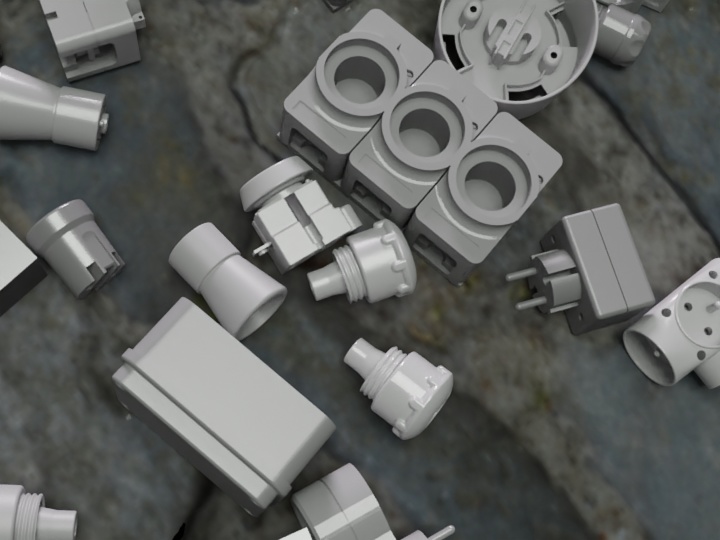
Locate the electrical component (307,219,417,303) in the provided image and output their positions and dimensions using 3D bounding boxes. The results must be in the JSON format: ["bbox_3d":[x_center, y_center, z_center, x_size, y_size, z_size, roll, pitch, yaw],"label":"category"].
[{"bbox_3d":[0.000,0.000,0.642,0.062,0.048,0.048,-20,78,-6],"label":"electrical component"}]

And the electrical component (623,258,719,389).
[{"bbox_3d":[0.215,0.046,0.657,0.077,0.044,0.079,-36,83,-15],"label":"electrical component"}]

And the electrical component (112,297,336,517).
[{"bbox_3d":[-0.076,0.078,0.592,0.113,0.078,0.057,40,71,4],"label":"electrical component"}]

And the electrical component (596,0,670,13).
[{"bbox_3d":[0.178,-0.212,0.725,0.081,0.042,0.063,23,69,-2],"label":"electrical component"}]

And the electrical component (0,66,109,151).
[{"bbox_3d":[-0.184,-0.094,0.645,0.065,0.044,0.044,10,74,-10],"label":"electrical component"}]

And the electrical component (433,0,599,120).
[{"bbox_3d":[0.096,-0.147,0.684,0.099,0.064,0.099,2,74,-7],"label":"electrical component"}]

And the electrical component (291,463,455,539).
[{"bbox_3d":[0.026,0.169,0.594,0.074,0.052,0.138,-27,80,-14],"label":"electrical component"}]

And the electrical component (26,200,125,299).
[{"bbox_3d":[-0.164,-0.011,0.625,0.040,0.040,0.046,-37,88,-15],"label":"electrical component"}]

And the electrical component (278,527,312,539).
[{"bbox_3d":[-0.042,0.244,0.560,0.105,0.060,0.186,-22,79,-13],"label":"electrical component"}]

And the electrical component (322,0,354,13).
[{"bbox_3d":[-0.030,-0.279,0.705,0.105,0.060,0.186,-36,82,-15],"label":"electrical component"}]

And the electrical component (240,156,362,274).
[{"bbox_3d":[-0.041,-0.034,0.645,0.066,0.048,0.055,-31,88,-14],"label":"electrical component"}]

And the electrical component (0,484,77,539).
[{"bbox_3d":[-0.185,0.137,0.579,0.062,0.043,0.043,4,74,-8],"label":"electrical component"}]

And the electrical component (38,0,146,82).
[{"bbox_3d":[-0.169,-0.171,0.662,0.056,0.050,0.089,-20,79,-12],"label":"electrical component"}]

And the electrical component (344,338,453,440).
[{"bbox_3d":[0.020,0.065,0.627,0.062,0.048,0.048,37,73,10],"label":"electrical component"}]

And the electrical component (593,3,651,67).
[{"bbox_3d":[0.159,-0.161,0.712,0.061,0.035,0.035,27,73,3],"label":"electrical component"}]

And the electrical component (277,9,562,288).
[{"bbox_3d":[0.036,-0.076,0.657,0.150,0.061,0.089,40,73,4],"label":"electrical component"}]

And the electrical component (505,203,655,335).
[{"bbox_3d":[0.127,0.005,0.655,0.077,0.047,0.065,-14,77,-12],"label":"electrical component"}]

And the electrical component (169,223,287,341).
[{"bbox_3d":[-0.080,0.004,0.632,0.044,0.044,0.065,-42,79,-16],"label":"electrical component"}]
